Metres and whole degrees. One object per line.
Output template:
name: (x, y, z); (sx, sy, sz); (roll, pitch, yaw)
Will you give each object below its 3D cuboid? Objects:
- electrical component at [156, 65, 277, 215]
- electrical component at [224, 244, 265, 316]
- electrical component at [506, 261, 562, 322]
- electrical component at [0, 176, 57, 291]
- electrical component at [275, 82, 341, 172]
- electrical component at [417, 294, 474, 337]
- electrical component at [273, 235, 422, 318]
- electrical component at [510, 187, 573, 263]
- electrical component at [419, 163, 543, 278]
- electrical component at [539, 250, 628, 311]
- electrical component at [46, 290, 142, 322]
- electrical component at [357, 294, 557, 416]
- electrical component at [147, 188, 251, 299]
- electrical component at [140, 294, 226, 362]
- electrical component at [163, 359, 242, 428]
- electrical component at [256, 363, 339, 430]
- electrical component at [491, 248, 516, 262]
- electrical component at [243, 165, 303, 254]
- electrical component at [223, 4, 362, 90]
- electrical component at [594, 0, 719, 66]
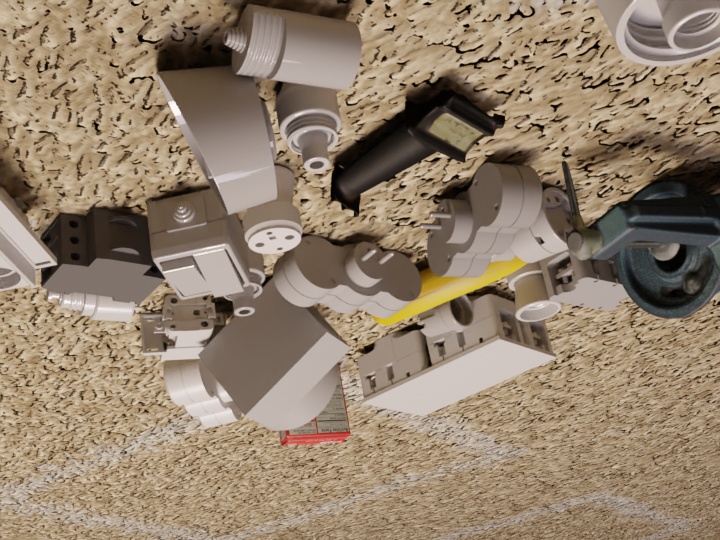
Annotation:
electrical component: (-0.090, -0.085, 0.698); (0.064, 0.099, 0.099); (-13, 155, -8)
electrical component: (-0.102, 0.008, 0.915); (0.043, 0.062, 0.043); (-8, 154, -4)
electrical component: (0.166, 0.016, 1.037); (0.045, 0.055, 0.045); (-8, 154, -4)
electrical component: (-0.276, -0.036, 0.762); (0.079, 0.063, 0.121); (-12, 154, 2)
electrical component: (-0.034, -0.097, 0.729); (0.043, 0.062, 0.043); (-8, 154, -4)
electrical component: (0.085, 0.045, 1.084); (0.040, 0.040, 0.046); (16, 151, -42)
electrical component: (0.000, 0.000, 0.948); (0.138, 0.052, 0.074); (10, 147, -35)
electrical component: (0.157, -0.037, 0.930); (0.055, 0.055, 0.047); (15, 148, -41)
electrical component: (0.087, -0.040, 0.899); (0.074, 0.052, 0.138); (2, 151, -23)
electrical component: (0.219, -0.001, 1.021); (0.089, 0.055, 0.050); (10, 147, -36)
electrical component: (-0.229, 0.023, 0.924); (0.078, 0.040, 0.040); (5, 150, -28)
electrical component: (0.100, 0.091, 1.159); (0.186, 0.060, 0.105); (-29, 148, 33)
electrical component: (-0.128, -0.020, 0.851); (0.062, 0.061, 0.096); (-12, 154, 3)
electrical component: (-0.163, 0.053, 1.008); (0.081, 0.042, 0.063); (-2, 149, -17)
electrical component: (-0.148, 0.122, 1.140); (0.074, 0.052, 0.138); (-14, 154, 7)
electrical component: (-0.082, 0.096, 1.056); (0.108, 0.108, 0.060); (-19, 147, 17)
electrical component: (0.134, -0.025, 0.966); (0.061, 0.035, 0.035); (-3, 153, -18)
electrical component: (-0.069, -0.046, 0.826); (0.045, 0.055, 0.045); (-8, 154, -4)
electrical component: (-0.045, -0.138, 0.664); (0.081, 0.043, 0.043); (4, 151, -26)
electrical component: (0.203, -0.171, 0.667); (0.108, 0.060, 0.108); (-9, 153, -4)
